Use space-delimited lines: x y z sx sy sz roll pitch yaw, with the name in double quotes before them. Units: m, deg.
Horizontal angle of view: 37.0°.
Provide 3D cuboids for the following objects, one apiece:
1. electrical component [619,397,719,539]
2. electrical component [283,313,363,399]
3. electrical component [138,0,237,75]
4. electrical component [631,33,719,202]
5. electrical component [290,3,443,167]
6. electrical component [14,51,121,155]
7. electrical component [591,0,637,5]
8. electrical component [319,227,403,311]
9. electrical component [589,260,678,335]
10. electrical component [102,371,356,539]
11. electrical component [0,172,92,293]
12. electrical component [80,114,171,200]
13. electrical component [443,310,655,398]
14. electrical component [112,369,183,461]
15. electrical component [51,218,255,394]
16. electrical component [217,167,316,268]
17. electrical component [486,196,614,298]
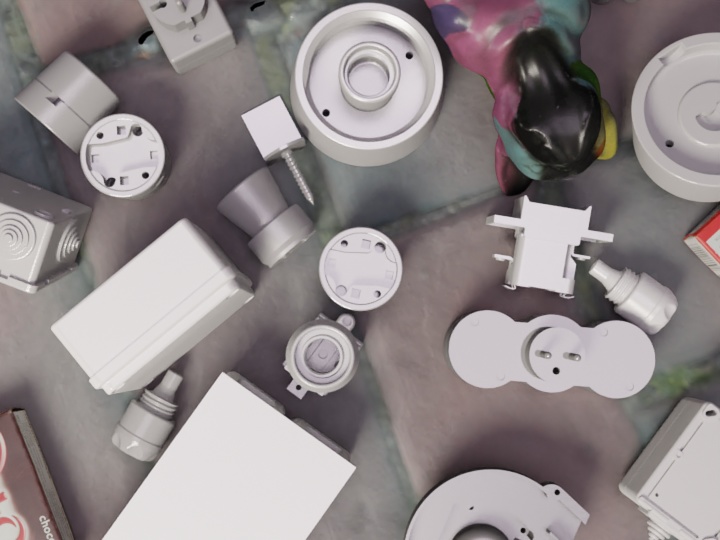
"electrical component" 0.221 0.141 0.722 0.062 0.061 0.096 37 87 1
"electrical component" -0.025 0.057 0.722 0.048 0.055 0.066 36 88 0
"electrical component" -0.120 -0.176 0.717 0.047 0.076 0.065 -27 89 -2
"electrical component" 0.237 -0.098 0.727 0.108 0.060 0.108 -2 75 9
"electrical component" 0.006 -0.127 0.727 0.108 0.060 0.108 0 88 -1
"electrical component" -0.195 -0.114 0.725 0.055 0.055 0.047 41 84 0
"electrical component" 0.169 -0.221 0.736 0.078 0.057 0.058 35 88 0
"electrical component" 0.000 0.000 0.729 0.055 0.047 0.055 0 88 -1
"electrical component" 0.185 0.015 0.739 0.061 0.035 0.035 36 88 3
"electrical component" -0.100 0.172 0.713 0.105 0.060 0.186 36 87 0
"electrical component" -0.231 -0.030 0.699 0.100 0.099 0.048 21 100 -1
"electrical component" -0.156 -0.074 0.727 0.055 0.047 0.055 0 88 -2
"electrical component" 0.128 0.056 0.717 0.138 0.073 0.052 5 88 -1
"electrical component" -0.140 0.096 0.728 0.035 0.035 0.061 30 85 0
"electrical component" -0.129 0.025 0.694 0.109 0.108 0.056 -40 87 -2
"electrical component" -0.063 -0.035 0.729 0.045 0.045 0.055 -40 90 -2
"electrical component" 0.127 -0.015 0.736 0.081 0.042 0.063 9 91 0
